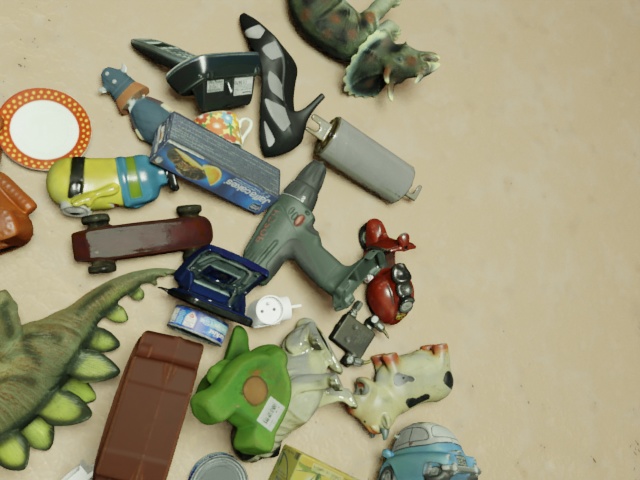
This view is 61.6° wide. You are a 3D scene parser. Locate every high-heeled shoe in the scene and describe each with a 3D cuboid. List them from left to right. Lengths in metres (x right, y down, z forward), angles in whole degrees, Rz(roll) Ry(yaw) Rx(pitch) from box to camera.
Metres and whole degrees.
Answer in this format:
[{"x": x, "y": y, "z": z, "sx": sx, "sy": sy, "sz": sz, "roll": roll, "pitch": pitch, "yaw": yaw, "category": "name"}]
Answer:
[{"x": -0.100, "y": -0.263, "z": 0.924, "sx": 0.145, "sy": 0.086, "sz": 0.249, "roll": -41, "pitch": 75, "yaw": 8, "category": "high-heeled shoe"}]

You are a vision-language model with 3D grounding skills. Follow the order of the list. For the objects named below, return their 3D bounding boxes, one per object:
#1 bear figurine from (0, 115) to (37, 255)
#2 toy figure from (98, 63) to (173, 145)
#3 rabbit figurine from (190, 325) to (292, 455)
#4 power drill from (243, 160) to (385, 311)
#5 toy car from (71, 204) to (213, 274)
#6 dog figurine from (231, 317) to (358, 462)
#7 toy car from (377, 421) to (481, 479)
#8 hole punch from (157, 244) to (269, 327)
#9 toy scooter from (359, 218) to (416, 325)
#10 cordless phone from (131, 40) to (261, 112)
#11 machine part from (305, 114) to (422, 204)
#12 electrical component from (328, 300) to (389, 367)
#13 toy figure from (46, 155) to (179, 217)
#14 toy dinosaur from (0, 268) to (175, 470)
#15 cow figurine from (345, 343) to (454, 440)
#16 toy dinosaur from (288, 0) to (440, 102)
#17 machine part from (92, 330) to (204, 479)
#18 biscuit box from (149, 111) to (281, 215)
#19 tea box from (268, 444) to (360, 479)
[{"x": -0.461, "y": -0.076, "z": 0.714, "sx": 0.120, "sy": 0.132, "sz": 0.195, "roll": -19, "pitch": 92, "yaw": -5, "category": "bear figurine"}, {"x": -0.281, "y": -0.205, "z": 0.840, "sx": 0.154, "sy": 0.058, "sz": 0.064, "roll": 47, "pitch": 63, "yaw": 0, "category": "toy figure"}, {"x": -0.123, "y": 0.200, "z": 0.749, "sx": 0.121, "sy": 0.170, "sz": 0.159, "roll": 36, "pitch": 58, "yaw": -22, "category": "rabbit figurine"}, {"x": -0.002, "y": -0.003, "z": 0.848, "sx": 0.207, "sy": 0.086, "sz": 0.232, "roll": 35, "pitch": 76, "yaw": 18, "category": "power drill"}, {"x": -0.262, "y": -0.002, "z": 0.807, "sx": 0.202, "sy": 0.053, "sz": 0.089, "roll": -9, "pitch": 92, "yaw": -25, "category": "toy car"}, {"x": -0.062, "y": 0.224, "z": 0.819, "sx": 0.191, "sy": 0.172, "sz": 0.121, "roll": -28, "pitch": 128, "yaw": 2, "category": "dog figurine"}, {"x": 0.161, "y": 0.332, "z": 0.822, "sx": 0.109, "sy": 0.161, "sz": 0.103, "roll": 18, "pitch": 53, "yaw": -27, "category": "toy car"}, {"x": -0.150, "y": 0.065, "z": 0.787, "sx": 0.142, "sy": 0.116, "sz": 0.092, "roll": 25, "pitch": 75, "yaw": -31, "category": "hole punch"}, {"x": 0.119, "y": 0.048, "z": 0.885, "sx": 0.075, "sy": 0.135, "sz": 0.183, "roll": -10, "pitch": 84, "yaw": -22, "category": "toy scooter"}, {"x": -0.203, "y": -0.287, "z": 0.871, "sx": 0.184, "sy": 0.088, "sz": 0.146, "roll": 32, "pitch": 35, "yaw": 25, "category": "cordless phone"}, {"x": 0.078, "y": -0.135, "z": 0.926, "sx": 0.243, "sy": 0.079, "sz": 0.079, "roll": 31, "pitch": 71, "yaw": -22, "category": "machine part"}, {"x": 0.063, "y": 0.160, "z": 0.891, "sx": 0.078, "sy": 0.045, "sz": 0.102, "roll": 45, "pitch": 69, "yaw": -7, "category": "electrical component"}, {"x": -0.305, "y": -0.087, "z": 0.796, "sx": 0.180, "sy": 0.082, "sz": 0.089, "roll": -15, "pitch": 73, "yaw": -17, "category": "toy figure"}, {"x": -0.382, "y": 0.165, "z": 0.710, "sx": 0.198, "sy": 0.105, "sz": 0.471, "roll": 47, "pitch": 63, "yaw": -13, "category": "toy dinosaur"}, {"x": 0.130, "y": 0.246, "z": 0.879, "sx": 0.195, "sy": 0.085, "sz": 0.127, "roll": -8, "pitch": 76, "yaw": -21, "category": "cow figurine"}, {"x": 0.027, "y": -0.401, "z": 0.960, "sx": 0.405, "sy": 0.131, "sz": 0.192, "roll": 36, "pitch": 69, "yaw": -3, "category": "toy dinosaur"}, {"x": -0.220, "y": 0.223, "z": 0.696, "sx": 0.087, "sy": 0.201, "sz": 0.201, "roll": 17, "pitch": 75, "yaw": -11, "category": "machine part"}, {"x": -0.153, "y": -0.112, "z": 0.820, "sx": 0.202, "sy": 0.059, "sz": 0.063, "roll": 26, "pitch": 47, "yaw": -34, "category": "biscuit box"}, {"x": 0.017, "y": 0.376, "z": 0.803, "sx": 0.169, "sy": 0.098, "sz": 0.068, "roll": 29, "pitch": 71, "yaw": -10, "category": "tea box"}]
